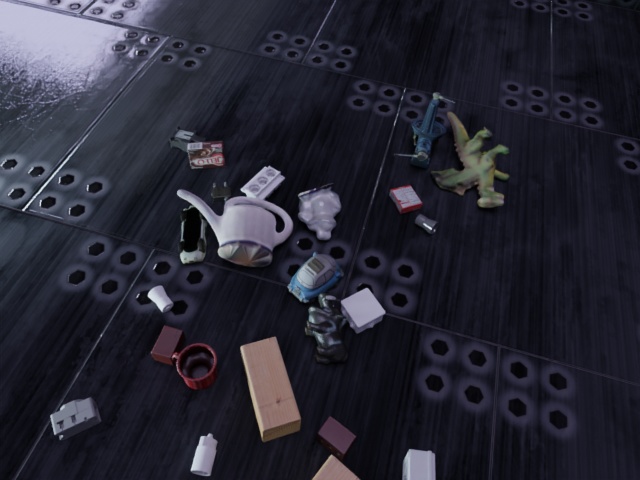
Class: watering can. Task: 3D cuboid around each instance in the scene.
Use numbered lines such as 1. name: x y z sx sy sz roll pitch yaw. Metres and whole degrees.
1. watering can: -0.248 -0.038 1.483 0.347 0.101 0.230 9 52 -12

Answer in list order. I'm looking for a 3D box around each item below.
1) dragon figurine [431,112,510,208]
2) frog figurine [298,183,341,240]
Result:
1. dragon figurine: 0.483 -0.259 1.727 0.244 0.119 0.417 -30 59 -15
2. frog figurine: 0.005 -0.079 1.566 0.138 0.122 0.159 -18 92 -27
